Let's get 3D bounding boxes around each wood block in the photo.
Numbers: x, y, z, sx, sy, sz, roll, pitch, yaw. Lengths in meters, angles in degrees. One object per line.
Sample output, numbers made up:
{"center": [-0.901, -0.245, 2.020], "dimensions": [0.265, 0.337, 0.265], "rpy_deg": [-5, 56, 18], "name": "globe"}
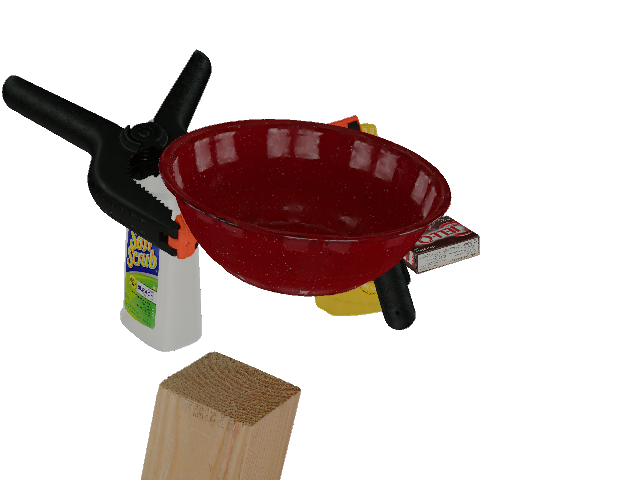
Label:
{"center": [-0.094, 0.212, 0.897], "dimensions": [0.090, 0.206, 0.090], "rpy_deg": [21, 21, 20], "name": "wood block"}

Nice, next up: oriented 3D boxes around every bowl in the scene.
{"center": [-0.011, -0.014, 0.598], "dimensions": [0.162, 0.055, 0.162], "rpy_deg": [6, 26, -3], "name": "bowl"}

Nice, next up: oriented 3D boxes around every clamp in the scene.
{"center": [0.043, -0.012, 0.860], "dimensions": [0.039, 0.171, 0.120], "rpy_deg": [-22, 21, 2], "name": "clamp"}
{"center": [-0.123, -0.072, 0.787], "dimensions": [0.164, 0.036, 0.210], "rpy_deg": [-19, 51, -25], "name": "clamp"}

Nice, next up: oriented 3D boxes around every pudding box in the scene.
{"center": [0.169, 0.005, 1.603], "dimensions": [0.113, 0.039, 0.090], "rpy_deg": [-18, 27, -20], "name": "pudding box"}

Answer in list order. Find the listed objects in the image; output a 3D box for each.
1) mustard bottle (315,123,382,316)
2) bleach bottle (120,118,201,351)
{"center": [0.044, -0.023, 1.085], "dimensions": [0.096, 0.192, 0.058], "rpy_deg": [-7, 18, -27], "name": "mustard bottle"}
{"center": [-0.172, -0.011, 1.143], "dimensions": [0.067, 0.251, 0.103], "rpy_deg": [-18, 33, -36], "name": "bleach bottle"}
